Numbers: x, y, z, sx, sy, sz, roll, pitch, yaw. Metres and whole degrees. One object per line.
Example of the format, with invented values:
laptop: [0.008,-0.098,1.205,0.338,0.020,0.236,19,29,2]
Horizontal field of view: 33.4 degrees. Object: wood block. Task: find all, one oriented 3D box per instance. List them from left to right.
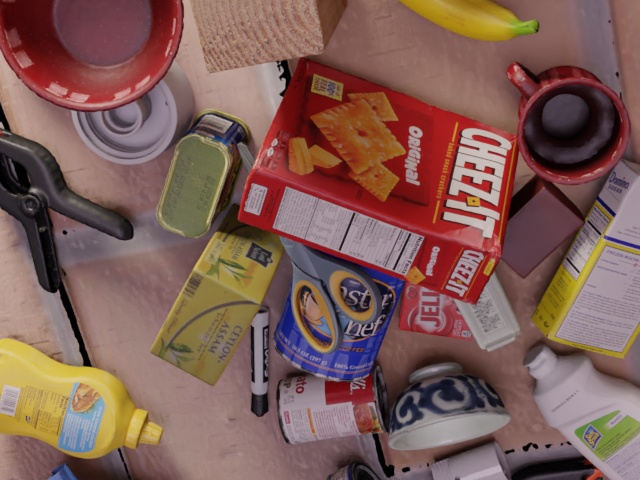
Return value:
wood block: [-0.037,-0.204,0.850,0.091,0.206,0.090,-9,110,10]

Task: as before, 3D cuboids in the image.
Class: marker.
marker: [-0.061,0.126,1.084,0.020,0.020,0.121,4,112,6]

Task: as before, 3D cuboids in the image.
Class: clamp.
clamp: [-0.261,-0.040,1.033,0.120,0.039,0.171,-25,106,15]
clamp: [0.201,0.290,1.106,0.164,0.036,0.210,37,109,-7]

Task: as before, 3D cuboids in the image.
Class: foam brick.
foam brick: [0.195,-0.014,0.979,0.053,0.051,0.078,42,110,-9]

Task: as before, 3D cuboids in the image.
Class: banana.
banana: [0.093,-0.219,0.907,0.198,0.070,0.037,29,68,1]

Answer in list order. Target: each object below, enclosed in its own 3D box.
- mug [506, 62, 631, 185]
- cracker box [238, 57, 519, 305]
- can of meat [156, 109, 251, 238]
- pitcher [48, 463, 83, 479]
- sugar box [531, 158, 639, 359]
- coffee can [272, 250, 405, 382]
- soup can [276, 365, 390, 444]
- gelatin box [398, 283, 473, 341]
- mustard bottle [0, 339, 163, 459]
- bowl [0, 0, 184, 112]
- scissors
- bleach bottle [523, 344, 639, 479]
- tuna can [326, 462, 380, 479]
mug: [0.206,-0.111,0.923,0.117,0.081,0.093,38,111,-9]
cracker box: [0.056,-0.056,0.915,0.213,0.164,0.072,20,135,0]
can of meat: [-0.108,-0.061,0.981,0.057,0.084,0.102,20,112,0]
pitcher: [-0.189,0.341,1.129,0.243,0.145,0.149,11,147,0]
sugar box: [0.275,0.019,0.974,0.093,0.048,0.176,15,112,-23]
coffee can: [0.023,0.046,0.997,0.103,0.102,0.140,18,112,0]
soup can: [0.014,0.165,1.064,0.102,0.068,0.068,-10,110,11]
gelatin box: [0.116,0.049,1.025,0.073,0.030,0.089,9,112,4]
mustard bottle: [-0.256,0.175,1.106,0.191,0.058,0.096,18,106,0]
bowl: [-0.191,-0.191,0.909,0.162,0.055,0.162,1,101,3]
scissors: [-0.006,0.001,0.931,0.096,0.016,0.202,-13,95,30]
bleach bottle: [0.305,0.186,1.040,0.251,0.068,0.103,41,109,-7]
tuna can: [0.044,0.271,1.093,0.034,0.086,0.086,-33,104,15]
